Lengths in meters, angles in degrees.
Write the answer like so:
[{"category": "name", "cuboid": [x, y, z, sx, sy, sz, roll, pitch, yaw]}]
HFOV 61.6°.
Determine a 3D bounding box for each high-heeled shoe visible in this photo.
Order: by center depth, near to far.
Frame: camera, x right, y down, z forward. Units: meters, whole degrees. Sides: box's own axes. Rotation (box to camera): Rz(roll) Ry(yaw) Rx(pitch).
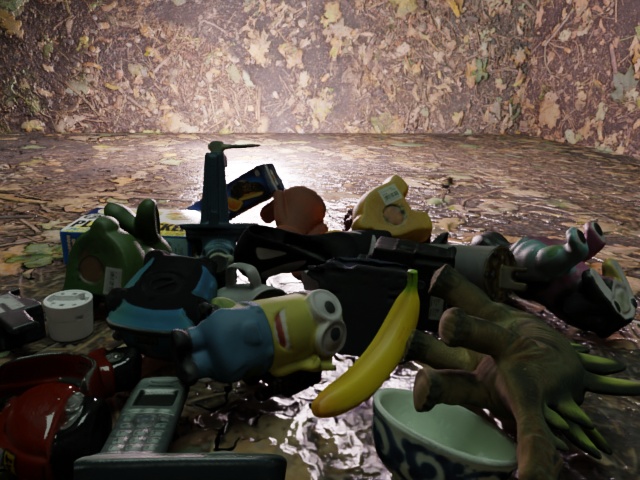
[{"category": "high-heeled shoe", "cuboid": [-0.002, -0.002, 0.739, 0.249, 0.145, 0.086, -25, 52, -21]}]

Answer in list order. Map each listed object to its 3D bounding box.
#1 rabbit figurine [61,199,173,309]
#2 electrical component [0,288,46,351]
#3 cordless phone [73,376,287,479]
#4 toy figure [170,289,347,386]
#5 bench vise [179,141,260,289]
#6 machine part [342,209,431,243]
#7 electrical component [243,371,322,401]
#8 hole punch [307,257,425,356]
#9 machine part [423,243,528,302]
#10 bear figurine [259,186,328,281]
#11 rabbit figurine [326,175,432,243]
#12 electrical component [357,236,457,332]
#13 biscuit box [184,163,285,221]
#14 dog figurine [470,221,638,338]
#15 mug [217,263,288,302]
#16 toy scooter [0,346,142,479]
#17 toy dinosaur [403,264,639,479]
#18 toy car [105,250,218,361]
[{"category": "rabbit figurine", "cuboid": [-0.276, 0.023, 0.770, 0.121, 0.159, 0.170, -3, 1, 14]}, {"category": "electrical component", "cuboid": [-0.369, 0.100, 0.639, 0.119, 0.047, 0.075, 16, 23, 35]}, {"category": "cordless phone", "cuboid": [-0.102, 0.164, 0.435, 0.147, 0.088, 0.184, 1, 14, -5]}, {"category": "toy figure", "cuboid": [-0.057, 0.091, 0.533, 0.180, 0.082, 0.089, -10, 18, -27]}, {"category": "bench vise", "cuboid": [-0.153, -0.028, 0.793, 0.129, 0.240, 0.223, 0, 2, 2]}, {"category": "machine part", "cuboid": [0.134, -0.022, 1.077, 0.179, 0.056, 0.179, 4, 18, -1]}, {"category": "electrical component", "cuboid": [-0.043, 0.132, 0.593, 0.102, 0.045, 0.078, -11, 21, -36]}, {"category": "hole punch", "cuboid": [0.057, 0.078, 0.676, 0.142, 0.115, 0.092, 7, 10, 12]}, {"category": "machine part", "cuboid": [0.194, 0.043, 0.783, 0.079, 0.079, 0.243, -10, 8, -34]}, {"category": "bear figurine", "cuboid": [-0.057, -0.003, 0.941, 0.120, 0.132, 0.196, 32, 46, -14]}, {"category": "rabbit figurine", "cuboid": [0.088, -0.004, 0.917, 0.162, 0.122, 0.173, -36, -6, -23]}, {"category": "electrical component", "cuboid": [0.112, 0.058, 0.731, 0.134, 0.114, 0.058, 9, 17, 14]}, {"category": "biscuit box", "cuboid": [-0.168, -0.076, 1.035, 0.203, 0.062, 0.059, -26, 0, 25]}, {"category": "dog figurine", "cuboid": [0.311, 0.064, 0.783, 0.108, 0.191, 0.219, -20, -6, -43]}, {"category": "mug", "cuboid": [-0.096, 0.081, 0.661, 0.081, 0.109, 0.107, -30, 23, -37]}, {"category": "toy scooter", "cuboid": [-0.245, 0.146, 0.476, 0.135, 0.075, 0.184, 1, 15, -5]}, {"category": "toy dinosaur", "cuboid": [0.190, 0.115, 0.538, 0.199, 0.105, 0.471, 26, 13, 6]}, {"category": "toy car", "cuboid": [-0.177, 0.084, 0.624, 0.109, 0.102, 0.162, 7, 27, -2]}]
